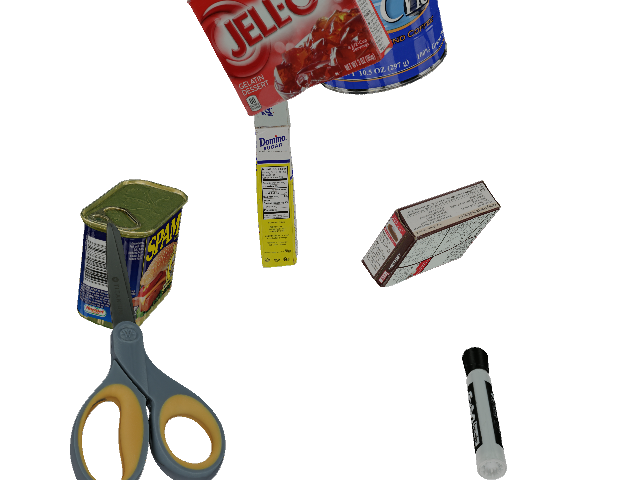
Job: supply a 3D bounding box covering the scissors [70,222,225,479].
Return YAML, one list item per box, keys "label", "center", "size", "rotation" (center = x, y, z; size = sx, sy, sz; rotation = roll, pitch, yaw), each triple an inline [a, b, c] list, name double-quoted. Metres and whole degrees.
- label: "scissors"
  center: [-0.099, 0.070, 0.647]
  size: [0.096, 0.201, 0.016]
  rotation: [13, -45, -10]

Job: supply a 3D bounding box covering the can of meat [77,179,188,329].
- label: "can of meat"
  center: [-0.146, 0.010, 0.821]
  size: [0.057, 0.084, 0.102]
  rotation: [15, 23, 8]

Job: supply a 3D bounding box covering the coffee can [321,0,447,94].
- label: "coffee can"
  center: [0.031, -0.193, 0.778]
  size: [0.103, 0.140, 0.103]
  rotation: [-11, 34, 8]

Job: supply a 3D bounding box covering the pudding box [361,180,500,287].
- label: "pudding box"
  center: [0.105, -0.006, 1.019]
  size: [0.113, 0.039, 0.090]
  rotation: [-21, -24, -33]

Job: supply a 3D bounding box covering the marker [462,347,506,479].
- label: "marker"
  center: [0.111, 0.114, 0.731]
  size: [0.020, 0.020, 0.121]
  rotation: [0, 32, 2]

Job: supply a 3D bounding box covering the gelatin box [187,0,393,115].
- label: "gelatin box"
  center: [-0.017, -0.117, 0.575]
  size: [0.089, 0.073, 0.030]
  rotation: [-19, 19, 28]

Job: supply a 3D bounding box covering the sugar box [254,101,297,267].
- label: "sugar box"
  center: [-0.053, -0.066, 1.245]
  size: [0.048, 0.176, 0.093]
  rotation: [-5, 26, -1]
